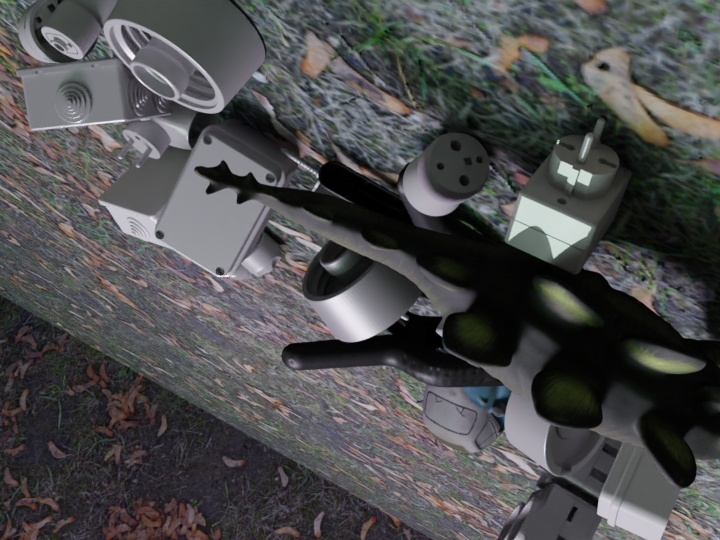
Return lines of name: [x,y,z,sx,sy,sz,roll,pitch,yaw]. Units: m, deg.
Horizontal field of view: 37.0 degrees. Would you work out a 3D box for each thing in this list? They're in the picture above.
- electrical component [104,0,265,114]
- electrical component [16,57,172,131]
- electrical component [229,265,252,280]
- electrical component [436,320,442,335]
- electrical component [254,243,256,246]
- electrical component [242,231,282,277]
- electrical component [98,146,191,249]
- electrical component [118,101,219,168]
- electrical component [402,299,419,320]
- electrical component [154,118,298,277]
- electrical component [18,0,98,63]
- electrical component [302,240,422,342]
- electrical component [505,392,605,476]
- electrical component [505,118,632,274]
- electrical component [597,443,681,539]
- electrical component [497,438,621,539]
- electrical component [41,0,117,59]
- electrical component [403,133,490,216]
electrical component: [-0.128,-0.154,0.753,0.108,0.060,0.108,29,163,9]
electrical component: [-0.203,-0.137,0.835,0.100,0.048,0.100,-3,-169,15]
electrical component: [-0.137,-0.009,1.225,0.048,0.048,0.062,28,170,11]
electrical component: [0.125,0.057,0.942,0.076,0.047,0.083,39,162,-24]
electrical component: [-0.105,-0.064,0.972,0.076,0.083,0.047,-30,126,27]
electrical component: [-0.116,-0.026,1.137,0.062,0.043,0.043,43,160,-29]
electrical component: [-0.188,-0.071,1.039,0.100,0.099,0.048,17,146,40]
electrical component: [-0.171,-0.120,0.898,0.077,0.079,0.043,26,161,19]
electrical component: [0.016,0.018,0.989,0.077,0.065,0.047,30,164,4]
electrical component: [-0.112,-0.060,0.893,0.078,0.113,0.057,31,-157,1]
electrical component: [-0.244,-0.193,0.863,0.055,0.055,0.047,41,165,-28]
electrical component: [0.000,0.000,0.902,0.060,0.108,0.108,47,158,-26]
electrical component: [0.171,0.118,0.939,0.060,0.108,0.108,26,164,40]
electrical component: [0.124,-0.051,0.613,0.047,0.065,0.076,26,134,16]
electrical component: [0.252,0.168,0.924,0.057,0.113,0.078,22,162,19]
electrical component: [0.196,0.216,1.032,0.060,0.186,0.105,30,164,5]
electrical component: [-0.201,-0.187,0.783,0.044,0.065,0.044,27,162,9]
electrical component: [0.057,-0.063,0.716,0.045,0.045,0.055,33,163,-6]
